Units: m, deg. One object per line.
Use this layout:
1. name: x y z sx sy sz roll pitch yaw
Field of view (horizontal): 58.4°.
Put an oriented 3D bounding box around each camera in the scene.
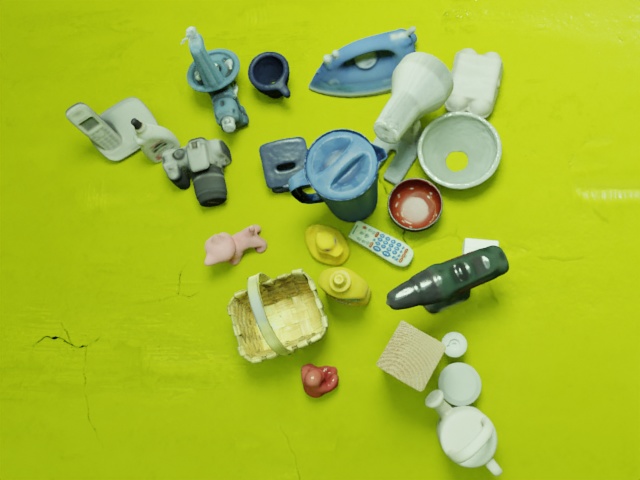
1. camera: -0.263 -0.142 1.244 0.143 0.101 0.137 -15 77 5

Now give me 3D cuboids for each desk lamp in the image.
1. desk lamp: 0.170 -0.240 1.145 0.117 0.214 0.203 30 84 13

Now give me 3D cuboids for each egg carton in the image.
1. egg carton: 0.327 -0.332 1.216 0.107 0.069 0.150 12 80 10

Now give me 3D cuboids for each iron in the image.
1. iron: 0.091 -0.386 1.223 0.258 0.141 0.118 -14 77 5

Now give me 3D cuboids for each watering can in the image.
1. watering can: 0.257 0.348 1.022 0.172 0.194 0.101 26 83 12

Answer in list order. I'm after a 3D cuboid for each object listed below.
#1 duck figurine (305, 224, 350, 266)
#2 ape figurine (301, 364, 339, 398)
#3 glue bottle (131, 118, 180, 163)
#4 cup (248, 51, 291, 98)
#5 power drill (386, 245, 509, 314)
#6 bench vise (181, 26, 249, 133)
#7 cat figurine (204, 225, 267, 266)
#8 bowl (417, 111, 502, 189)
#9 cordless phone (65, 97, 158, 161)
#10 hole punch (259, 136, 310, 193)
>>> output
1. duck figurine: 0.011 0.004 1.183 0.104 0.086 0.077 39 86 14
2. ape figurine: -0.007 0.274 1.127 0.077 0.092 0.076 38 86 14
3. glue bottle: -0.366 -0.223 1.237 0.078 0.173 0.037 -39 76 -1
4. cup: -0.096 -0.346 1.265 0.092 0.095 0.117 -39 76 -1
5. power drill: 0.233 0.084 1.072 0.229 0.208 0.075 -25 76 3
6. bench vise: -0.213 -0.343 1.216 0.121 0.220 0.207 -35 76 0
7. cat figurine: -0.184 0.007 1.193 0.128 0.118 0.067 -29 76 1
8. bowl: 0.285 -0.176 1.187 0.167 0.075 0.167 -2 78 8
9. cordless phone: -0.453 -0.263 1.251 0.147 0.185 0.094 -37 76 0
10. hole punch: -0.068 -0.159 1.225 0.108 0.091 0.101 -11 77 6
